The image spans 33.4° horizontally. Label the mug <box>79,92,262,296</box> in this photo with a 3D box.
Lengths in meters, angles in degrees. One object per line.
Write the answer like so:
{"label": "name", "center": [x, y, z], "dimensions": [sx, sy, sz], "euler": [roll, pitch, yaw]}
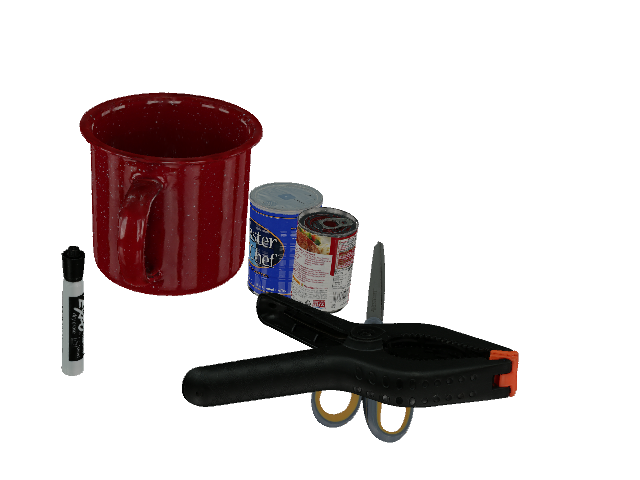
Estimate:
{"label": "mug", "center": [-0.080, -0.018, 0.553], "dimensions": [0.093, 0.081, 0.117], "euler": [7, 28, 3]}

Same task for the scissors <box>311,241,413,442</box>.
{"label": "scissors", "center": [0.029, 0.088, 0.948], "dimensions": [0.096, 0.202, 0.016], "euler": [-7, -35, -8]}

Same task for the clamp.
{"label": "clamp", "center": [0.027, 0.075, 0.725], "dimensions": [0.210, 0.036, 0.164], "euler": [2, 18, 8]}

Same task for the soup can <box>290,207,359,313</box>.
{"label": "soup can", "center": [0.004, 0.023, 1.194], "dimensions": [0.068, 0.102, 0.068], "euler": [5, 27, -3]}

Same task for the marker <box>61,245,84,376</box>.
{"label": "marker", "center": [-0.209, 0.060, 0.903], "dimensions": [0.020, 0.121, 0.020], "euler": [6, 27, -3]}

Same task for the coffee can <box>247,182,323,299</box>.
{"label": "coffee can", "center": [-0.051, 0.001, 1.507], "dimensions": [0.103, 0.140, 0.103], "euler": [3, 24, -1]}
